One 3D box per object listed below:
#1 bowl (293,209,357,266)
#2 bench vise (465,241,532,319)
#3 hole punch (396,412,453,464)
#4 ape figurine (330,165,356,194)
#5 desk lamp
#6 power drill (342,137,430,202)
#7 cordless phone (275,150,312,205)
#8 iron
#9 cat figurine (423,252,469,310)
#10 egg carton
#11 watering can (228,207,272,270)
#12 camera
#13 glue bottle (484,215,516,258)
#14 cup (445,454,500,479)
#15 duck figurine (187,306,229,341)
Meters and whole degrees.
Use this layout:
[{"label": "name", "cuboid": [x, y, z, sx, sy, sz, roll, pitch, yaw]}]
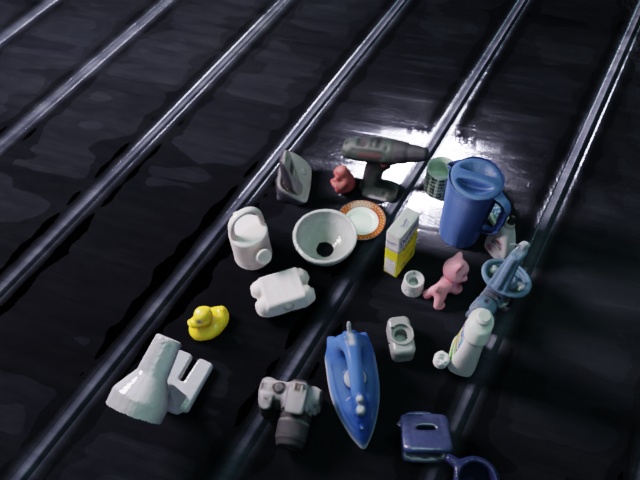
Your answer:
[{"label": "bowl", "cuboid": [0.014, 0.005, 1.489, 0.167, 0.075, 0.167, -1, 57, 1]}, {"label": "bench vise", "cuboid": [0.427, 0.109, 1.326, 0.121, 0.220, 0.207, 19, 60, 14]}, {"label": "hole punch", "cuboid": [0.220, 0.413, 1.213, 0.108, 0.091, 0.101, 0, 57, 2]}, {"label": "ape figurine", "cuboid": [0.062, -0.175, 1.593, 0.076, 0.092, 0.078, 12, 58, 9]}, {"label": "desk lamp", "cuboid": [-0.340, 0.303, 1.224, 0.117, 0.214, 0.203, 19, 60, 14]}, {"label": "power drill", "cuboid": [0.171, -0.196, 1.534, 0.229, 0.208, 0.076, 14, 59, 10]}, {"label": "cordless phone", "cuboid": [-0.075, -0.198, 1.555, 0.094, 0.185, 0.147, 2, 57, 3]}, {"label": "iron", "cuboid": [0.078, 0.311, 1.252, 0.118, 0.141, 0.258, -7, 57, -3]}, {"label": "cat figurine", "cuboid": [0.316, 0.093, 1.399, 0.128, 0.118, 0.067, -40, 64, -21]}, {"label": "egg carton", "cuboid": [-0.091, 0.132, 1.413, 0.150, 0.069, 0.107, -17, 58, -9]}, {"label": "watering can", "cuboid": [-0.172, -0.010, 1.432, 0.172, 0.194, 0.101, 32, 64, 20]}, {"label": "camera", "cuboid": [-0.070, 0.376, 1.238, 0.143, 0.101, 0.137, 7, 58, 6]}, {"label": "glue bottle", "cuboid": [0.460, -0.011, 1.430, 0.037, 0.173, 0.078, -33, 62, -18]}, {"label": "cup", "cuboid": [0.298, 0.486, 1.162, 0.117, 0.095, 0.092, 36, 65, 22]}, {"label": "duck figurine", "cuboid": [-0.271, 0.187, 1.372, 0.105, 0.086, 0.077, -31, 62, -17]}]
